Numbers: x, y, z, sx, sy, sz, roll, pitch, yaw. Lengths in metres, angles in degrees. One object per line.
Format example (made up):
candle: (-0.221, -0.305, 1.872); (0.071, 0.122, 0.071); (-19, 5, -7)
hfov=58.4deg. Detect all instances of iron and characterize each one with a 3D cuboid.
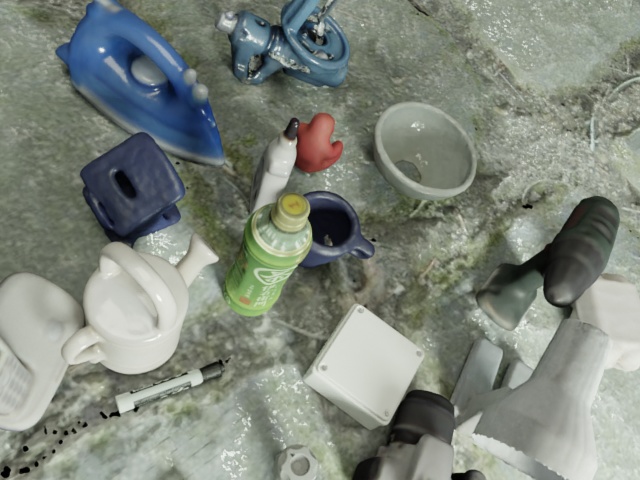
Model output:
iron: (-0.214, -0.214, 0.744); (0.258, 0.141, 0.119); (38, 57, 2)

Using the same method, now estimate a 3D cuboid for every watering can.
watering can: (-0.181, 0.057, 0.581); (0.101, 0.194, 0.173); (27, 58, -4)

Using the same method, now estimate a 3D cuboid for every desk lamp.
desk lamp: (0.235, 0.185, 0.655); (0.118, 0.213, 0.203); (33, 57, -1)

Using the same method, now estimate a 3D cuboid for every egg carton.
egg carton: (0.419, 0.117, 0.843); (0.107, 0.069, 0.150); (7, 62, -17)

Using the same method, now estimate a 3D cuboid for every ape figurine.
ape figurine: (-0.003, -0.145, 0.813); (0.078, 0.092, 0.076); (41, 58, 4)

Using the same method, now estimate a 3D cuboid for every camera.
camera: (0.128, 0.249, 0.648); (0.143, 0.100, 0.137); (27, 58, -5)

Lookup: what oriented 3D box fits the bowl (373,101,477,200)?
bowl: (0.147, -0.122, 0.866); (0.168, 0.074, 0.167); (9, 61, -16)

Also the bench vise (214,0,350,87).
bench vise: (-0.033, -0.301, 0.809); (0.208, 0.219, 0.121); (-14, 69, -25)

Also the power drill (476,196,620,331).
power drill: (0.302, 0.041, 0.758); (0.075, 0.208, 0.230); (43, 58, 6)

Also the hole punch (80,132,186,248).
hole punch: (-0.225, -0.059, 0.687); (0.101, 0.091, 0.108); (-29, 76, -30)

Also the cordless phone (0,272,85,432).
cordless phone: (-0.288, 0.089, 0.531); (0.094, 0.185, 0.147); (18, 59, -10)

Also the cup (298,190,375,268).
cup: (0.007, 0.003, 0.738); (0.118, 0.095, 0.092); (29, 58, -4)

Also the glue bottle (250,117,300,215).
glue bottle: (-0.053, -0.095, 0.721); (0.037, 0.173, 0.078); (11, 60, -14)
